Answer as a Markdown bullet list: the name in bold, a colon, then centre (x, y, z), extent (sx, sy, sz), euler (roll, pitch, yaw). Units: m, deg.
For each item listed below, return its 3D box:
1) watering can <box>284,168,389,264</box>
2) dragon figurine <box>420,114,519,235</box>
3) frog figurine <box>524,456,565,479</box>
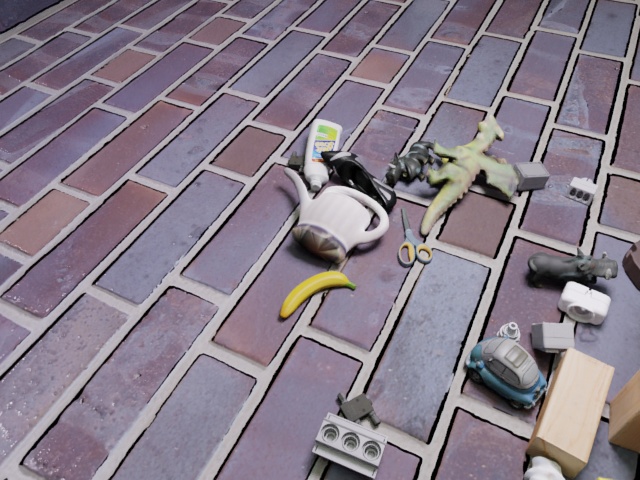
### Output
- **watering can**: centre (0.004, -0.068, 1.350), extent (0.350, 0.101, 0.229), euler (24, 55, 21)
- **dragon figurine**: centre (0.421, -0.175, 1.413), extent (0.243, 0.120, 0.418), euler (8, 65, 15)
- **frog figurine**: centre (0.399, 0.451, 0.864), extent (0.137, 0.120, 0.162), euler (48, 50, -1)
